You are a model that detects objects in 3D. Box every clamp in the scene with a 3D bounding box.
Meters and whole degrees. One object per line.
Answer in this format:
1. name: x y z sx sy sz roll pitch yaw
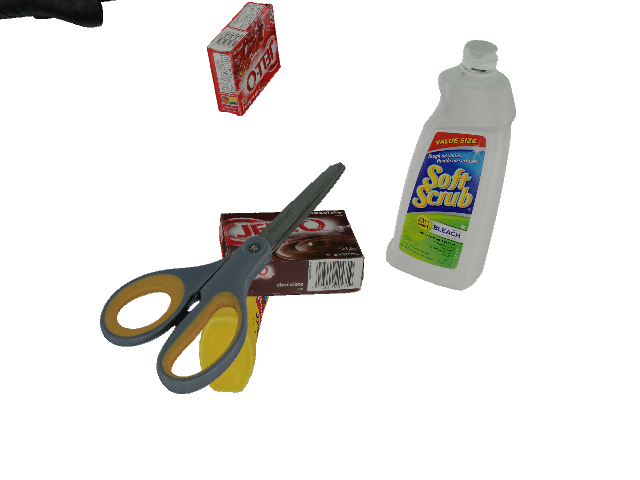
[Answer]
1. clamp: -0.195 -0.188 0.800 0.172 0.039 0.120 12 24 28

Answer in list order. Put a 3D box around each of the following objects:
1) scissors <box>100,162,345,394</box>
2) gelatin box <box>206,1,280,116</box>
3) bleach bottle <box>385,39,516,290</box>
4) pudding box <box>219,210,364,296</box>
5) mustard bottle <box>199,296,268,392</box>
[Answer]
1. scissors: -0.061 0.009 0.652 0.096 0.016 0.201 12 47 15
2. gelatin box: -0.071 -0.175 1.021 0.030 0.073 0.089 14 46 21
3. bleach bottle: 0.128 -0.075 1.028 0.103 0.251 0.068 22 39 22
4. pudding box: -0.026 0.009 0.901 0.113 0.039 0.090 0 28 -11
5. mustard bottle: -0.090 0.076 1.172 0.058 0.096 0.191 1 28 4
